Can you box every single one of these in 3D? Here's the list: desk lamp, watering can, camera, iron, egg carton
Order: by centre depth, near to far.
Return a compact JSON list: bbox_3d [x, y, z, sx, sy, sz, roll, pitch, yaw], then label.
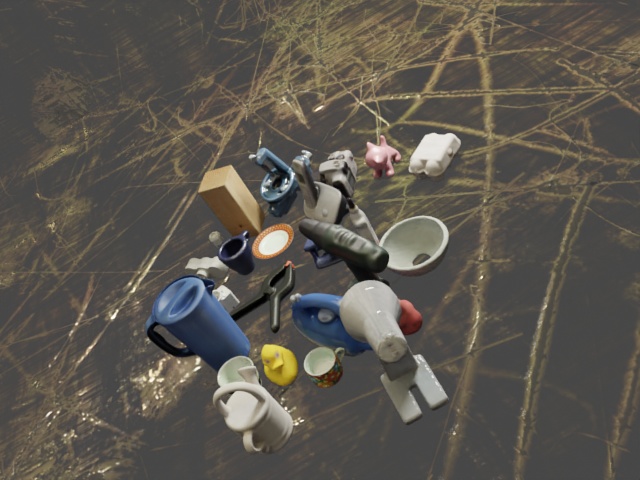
[{"bbox_3d":[0.136,0.204,1.089,0.118,0.214,0.202,-31,39,0],"label":"desk lamp"},{"bbox_3d":[-0.142,0.335,1.144,0.101,0.195,0.172,-35,40,-4],"label":"watering can"},{"bbox_3d":[0.013,0.163,1.267,0.257,0.142,0.119,4,51,35],"label":"iron"},{"bbox_3d":[0.310,-0.225,1.540,0.107,0.070,0.150,9,54,38],"label":"egg carton"},{"bbox_3d":[0.027,-0.189,1.656,0.136,0.101,0.143,-10,44,23],"label":"camera"}]

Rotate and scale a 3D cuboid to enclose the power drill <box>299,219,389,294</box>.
[{"bbox_3d":[0.069,0.049,1.297,0.228,0.209,0.076,16,59,42],"label":"power drill"}]

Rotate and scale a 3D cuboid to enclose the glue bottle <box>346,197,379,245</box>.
[{"bbox_3d":[0.101,-0.039,1.397,0.037,0.174,0.078,-26,40,7],"label":"glue bottle"}]

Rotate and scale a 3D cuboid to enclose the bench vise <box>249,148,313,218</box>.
[{"bbox_3d":[-0.117,-0.202,1.667,0.121,0.220,0.207,2,50,34],"label":"bench vise"}]

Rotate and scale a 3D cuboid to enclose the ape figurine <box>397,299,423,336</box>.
[{"bbox_3d":[0.172,0.157,1.212,0.075,0.092,0.078,19,60,43],"label":"ape figurine"}]

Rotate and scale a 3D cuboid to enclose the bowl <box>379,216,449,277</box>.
[{"bbox_3d":[0.224,0.028,1.327,0.167,0.075,0.167,-17,41,16],"label":"bowl"}]

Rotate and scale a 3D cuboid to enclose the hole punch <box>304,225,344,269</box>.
[{"bbox_3d":[0.014,0.005,1.471,0.108,0.091,0.101,-22,40,11],"label":"hole punch"}]

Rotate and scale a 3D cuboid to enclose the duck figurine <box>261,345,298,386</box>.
[{"bbox_3d":[-0.101,0.265,1.276,0.077,0.086,0.104,-34,40,-4],"label":"duck figurine"}]

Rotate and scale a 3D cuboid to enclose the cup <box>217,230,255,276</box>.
[{"bbox_3d":[-0.214,0.041,1.574,0.091,0.095,0.118,6,52,36],"label":"cup"}]

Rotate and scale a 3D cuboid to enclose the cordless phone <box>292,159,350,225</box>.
[{"bbox_3d":[-0.007,-0.132,1.552,0.147,0.186,0.094,23,63,45],"label":"cordless phone"}]

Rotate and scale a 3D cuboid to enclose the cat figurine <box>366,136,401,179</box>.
[{"bbox_3d":[0.168,-0.237,1.604,0.067,0.118,0.128,-2,48,31],"label":"cat figurine"}]
